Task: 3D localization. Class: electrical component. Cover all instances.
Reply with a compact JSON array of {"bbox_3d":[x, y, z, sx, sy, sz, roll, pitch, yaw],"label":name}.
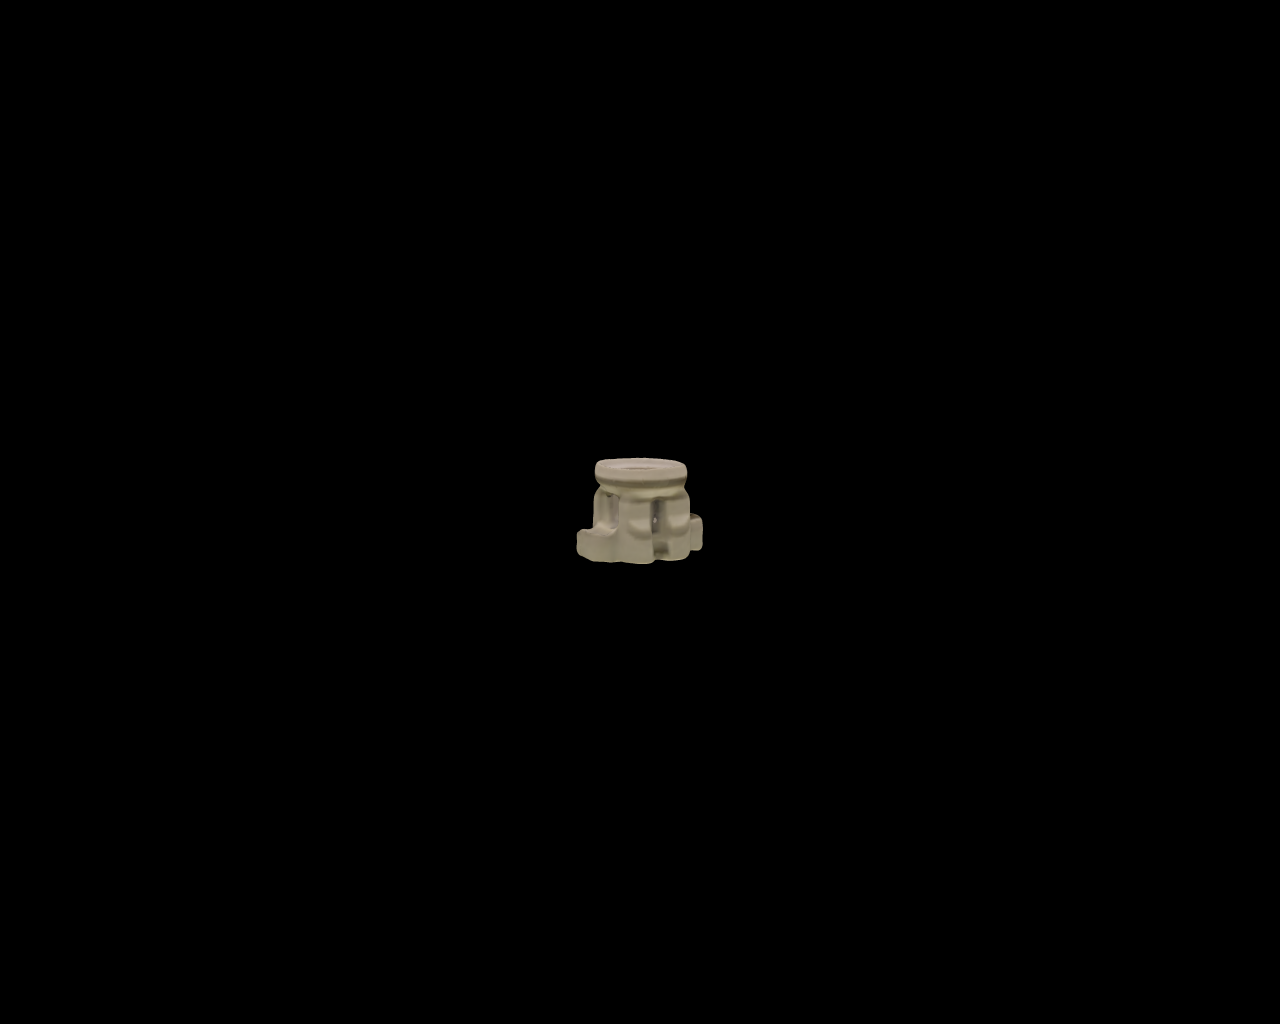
[{"bbox_3d":[0.001,-0.003,0.650,0.078,0.057,0.058,-5,12,-28],"label":"electrical component"}]
